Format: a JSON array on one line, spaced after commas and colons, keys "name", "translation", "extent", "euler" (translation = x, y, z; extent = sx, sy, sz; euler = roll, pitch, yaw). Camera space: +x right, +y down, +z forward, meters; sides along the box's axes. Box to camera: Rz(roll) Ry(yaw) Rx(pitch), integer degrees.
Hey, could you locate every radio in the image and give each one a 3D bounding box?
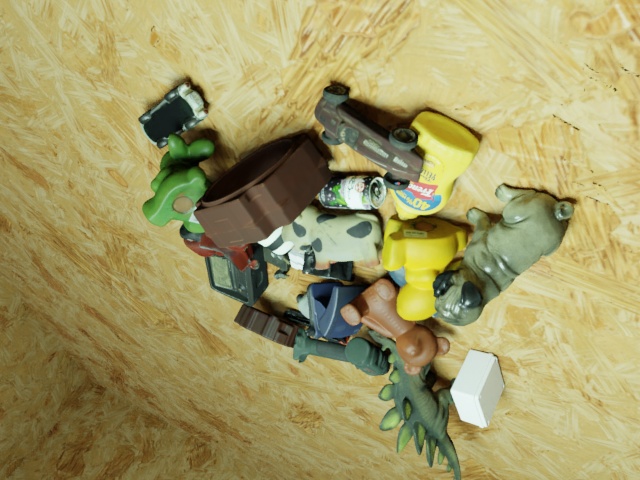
[{"name": "radio", "translation": [-0.194, 0.050, 1.242], "extent": [0.131, 0.073, 0.229], "euler": [24, 144, 16]}]

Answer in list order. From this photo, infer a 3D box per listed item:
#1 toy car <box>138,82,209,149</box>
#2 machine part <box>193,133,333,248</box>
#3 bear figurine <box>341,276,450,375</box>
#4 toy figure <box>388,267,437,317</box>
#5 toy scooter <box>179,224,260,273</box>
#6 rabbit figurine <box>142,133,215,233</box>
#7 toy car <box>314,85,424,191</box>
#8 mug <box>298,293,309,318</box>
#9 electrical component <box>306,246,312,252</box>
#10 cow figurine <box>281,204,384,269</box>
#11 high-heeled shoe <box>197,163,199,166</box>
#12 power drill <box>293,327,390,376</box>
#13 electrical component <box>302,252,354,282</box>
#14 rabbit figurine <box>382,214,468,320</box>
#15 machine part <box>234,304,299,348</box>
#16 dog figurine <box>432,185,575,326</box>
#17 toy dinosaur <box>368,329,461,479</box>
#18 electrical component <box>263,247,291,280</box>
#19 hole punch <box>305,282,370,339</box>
[{"name": "toy car", "translation": [-0.274, -0.229, 0.998], "extent": [0.202, 0.056, 0.073], "euler": [-15, 115, 47]}, {"name": "machine part", "translation": [-0.097, -0.084, 0.888], "extent": [0.201, 0.201, 0.087], "euler": [-9, 122, 46]}, {"name": "bear figurine", "translation": [0.148, 0.168, 1.018], "extent": [0.120, 0.132, 0.196], "euler": [-37, 83, 19]}, {"name": "toy figure", "translation": [0.182, 0.081, 0.973], "extent": [0.058, 0.064, 0.154], "euler": [-39, 112, 16]}, {"name": "toy scooter", "translation": [-0.194, 0.012, 1.090], "extent": [0.184, 0.075, 0.135], "euler": [6, 148, 39]}, {"name": "rabbit figurine", "translation": [-0.262, -0.120, 0.991], "extent": [0.121, 0.170, 0.159], "euler": [4, 126, -28]}, {"name": "toy car", "translation": [0.063, -0.144, 0.766], "extent": [0.202, 0.053, 0.089], "euler": [43, 145, 30]}, {"name": "mug", "translation": [0.007, 0.147, 1.190], "extent": [0.109, 0.081, 0.107], "euler": [43, 153, -18]}, {"name": "electrical component", "translation": [-0.002, -0.003, 1.057], "extent": [0.063, 0.021, 0.094], "euler": [28, 138, 10]}, {"name": "cow figurine", "translation": [0.017, -0.015, 0.963], "extent": [0.195, 0.085, 0.127], "euler": [-2, 100, 27]}, {"name": "high-heeled shoe", "translation": [-0.211, -0.058, 1.094], "extent": [0.249, 0.086, 0.145], "euler": [41, 130, 30]}, {"name": "power drill", "translation": [0.050, 0.261, 1.214], "extent": [0.207, 0.086, 0.231], "euler": [13, 163, 16]}, {"name": "electrical component", "translation": [0.028, 0.055, 1.075], "extent": [0.075, 0.047, 0.119], "euler": [4, 175, 41]}, {"name": "rabbit figurine", "translation": [0.176, 0.053, 0.884], "extent": [0.162, 0.122, 0.173], "euler": [2, 111, -3]}, {"name": "machine part", "translation": [-0.124, 0.213, 1.339], "extent": [0.179, 0.056, 0.179], "euler": [23, 171, 4]}, {"name": "dog figurine", "translation": [0.251, 0.030, 0.737], "extent": [0.121, 0.190, 0.172], "euler": [37, 144, -2]}, {"name": "toy dinosaur", "translation": [0.223, 0.365, 1.151], "extent": [0.105, 0.198, 0.470], "euler": [-9, 124, 50]}, {"name": "electrical component", "translation": [-0.091, 0.040, 1.168], "extent": [0.078, 0.045, 0.102], "euler": [25, 144, 13]}, {"name": "hole punch", "translation": [0.043, 0.140, 1.087], "extent": [0.092, 0.142, 0.115], "euler": [-10, 82, 41]}]
